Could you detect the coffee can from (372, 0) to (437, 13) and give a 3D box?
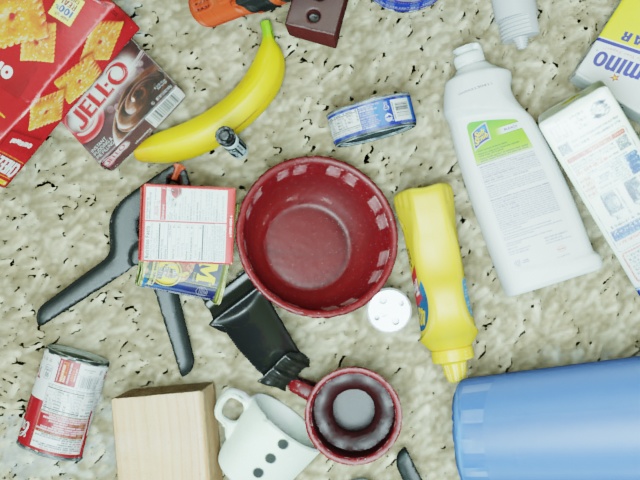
[{"bbox_3d":[0.084,-0.286,1.029,0.103,0.140,0.103,0,88,3],"label":"coffee can"}]

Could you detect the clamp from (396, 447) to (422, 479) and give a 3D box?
[{"bbox_3d":[0.141,0.289,1.060,0.120,0.039,0.171,-4,92,8],"label":"clamp"}]

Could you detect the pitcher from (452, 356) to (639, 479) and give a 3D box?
[{"bbox_3d":[0.252,0.173,0.989,0.243,0.149,0.145,-6,46,16],"label":"pitcher"}]

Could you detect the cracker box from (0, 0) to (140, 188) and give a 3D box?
[{"bbox_3d":[-0.312,-0.188,1.064,0.164,0.072,0.213,41,90,19],"label":"cracker box"}]

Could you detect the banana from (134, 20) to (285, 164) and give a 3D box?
[{"bbox_3d":[-0.101,-0.134,1.089,0.198,0.037,0.070,-44,63,-1],"label":"banana"}]

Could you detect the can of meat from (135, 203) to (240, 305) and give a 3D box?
[{"bbox_3d":[-0.130,0.006,1.046,0.084,0.057,0.102,12,85,-11],"label":"can of meat"}]

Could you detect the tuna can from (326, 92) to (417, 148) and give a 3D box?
[{"bbox_3d":[0.051,-0.118,1.053,0.086,0.086,0.034,-15,89,2],"label":"tuna can"}]

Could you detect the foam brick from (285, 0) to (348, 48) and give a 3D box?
[{"bbox_3d":[0.001,-0.242,1.076,0.053,0.051,0.078,14,89,4],"label":"foam brick"}]

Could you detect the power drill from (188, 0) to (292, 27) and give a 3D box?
[{"bbox_3d":[-0.063,-0.318,1.046,0.185,0.057,0.187,-12,82,35],"label":"power drill"}]

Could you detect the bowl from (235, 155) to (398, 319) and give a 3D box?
[{"bbox_3d":[-0.007,0.001,1.055,0.162,0.055,0.162,3,77,-11],"label":"bowl"}]

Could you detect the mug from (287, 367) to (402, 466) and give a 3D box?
[{"bbox_3d":[0.022,0.163,1.048,0.117,0.081,0.093,22,90,3],"label":"mug"}]

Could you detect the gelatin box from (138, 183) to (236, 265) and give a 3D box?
[{"bbox_3d":[-0.125,-0.014,1.003,0.089,0.030,0.073,2,89,-10],"label":"gelatin box"}]

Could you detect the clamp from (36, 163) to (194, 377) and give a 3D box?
[{"bbox_3d":[-0.169,0.027,1.084,0.164,0.036,0.210,27,86,-6],"label":"clamp"}]

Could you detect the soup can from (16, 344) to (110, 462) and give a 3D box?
[{"bbox_3d":[-0.257,0.163,1.070,0.068,0.068,0.102,16,89,3],"label":"soup can"}]

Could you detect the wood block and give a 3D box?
[{"bbox_3d":[-0.144,0.250,1.050,0.090,0.091,0.206,-5,88,3],"label":"wood block"}]

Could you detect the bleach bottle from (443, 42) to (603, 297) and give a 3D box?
[{"bbox_3d":[0.191,-0.076,1.057,0.102,0.068,0.251,-18,85,2],"label":"bleach bottle"}]

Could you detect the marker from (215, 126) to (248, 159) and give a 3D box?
[{"bbox_3d":[-0.086,-0.095,1.042,0.020,0.121,0.020,0,88,3],"label":"marker"}]

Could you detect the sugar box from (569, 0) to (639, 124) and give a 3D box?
[{"bbox_3d":[0.335,-0.212,1.061,0.093,0.048,0.176,32,89,3],"label":"sugar box"}]

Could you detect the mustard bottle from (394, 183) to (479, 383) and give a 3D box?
[{"bbox_3d":[0.117,0.043,1.039,0.058,0.096,0.191,-11,88,0],"label":"mustard bottle"}]

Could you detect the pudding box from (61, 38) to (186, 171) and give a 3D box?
[{"bbox_3d":[-0.205,-0.140,1.082,0.113,0.039,0.090,-44,72,-1],"label":"pudding box"}]
